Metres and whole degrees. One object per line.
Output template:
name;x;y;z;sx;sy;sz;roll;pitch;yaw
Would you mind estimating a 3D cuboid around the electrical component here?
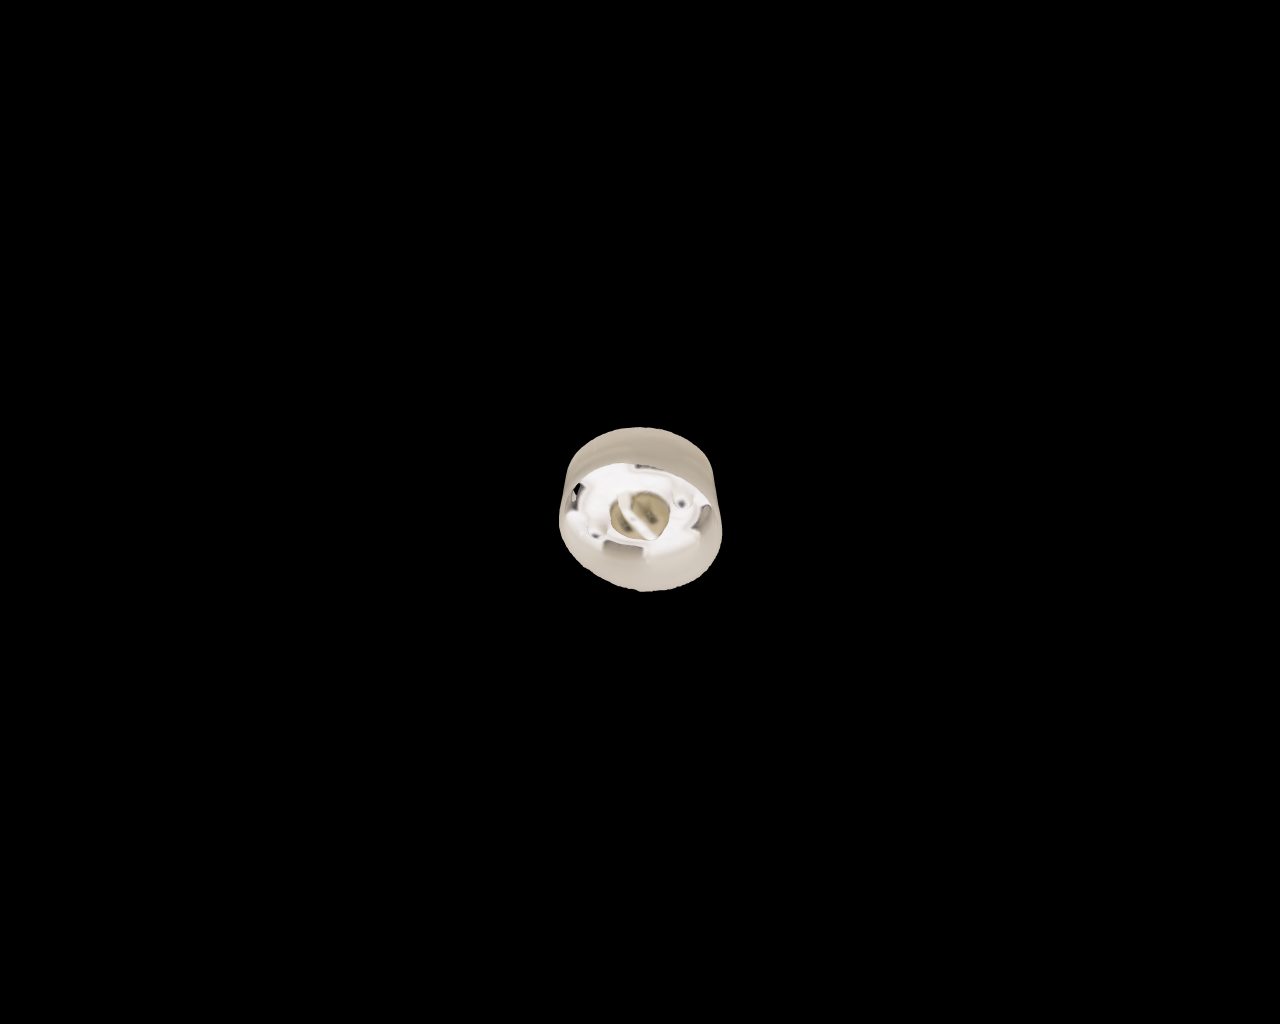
electrical component;0.001;-0.003;0.650;0.099;0.064;0.099;0;-39;0
